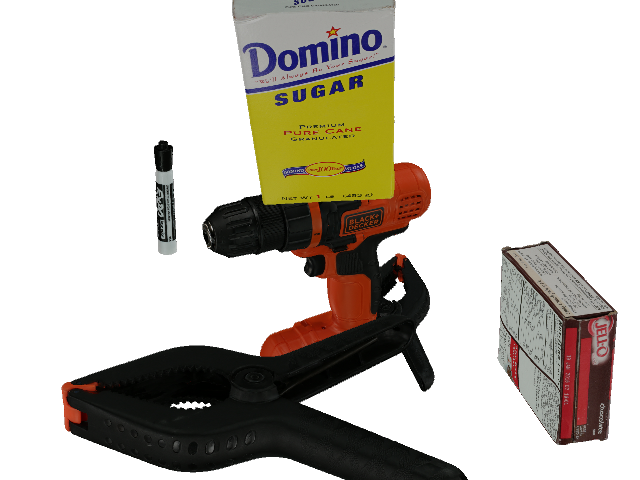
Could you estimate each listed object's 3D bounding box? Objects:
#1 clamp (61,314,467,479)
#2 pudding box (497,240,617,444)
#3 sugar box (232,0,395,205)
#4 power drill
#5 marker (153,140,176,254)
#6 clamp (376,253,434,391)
[{"bbox_3d":[-0.031,0.084,0.582,0.210,0.036,0.164,3,25,1],"label":"clamp"},{"bbox_3d":[0.149,0.063,0.684,0.039,0.090,0.113,-6,24,-11],"label":"pudding box"},{"bbox_3d":[0.000,-0.091,0.668,0.093,0.048,0.176,-4,-33,2],"label":"sugar box"},{"bbox_3d":[-0.006,0.031,0.846,0.184,0.188,0.057,-12,43,-21],"label":"power drill"},{"bbox_3d":[-0.155,-0.042,1.063,0.020,0.121,0.020,1,28,-1],"label":"marker"},{"bbox_3d":[0.077,0.085,1.090,0.120,0.171,0.039,16,-38,17],"label":"clamp"}]
